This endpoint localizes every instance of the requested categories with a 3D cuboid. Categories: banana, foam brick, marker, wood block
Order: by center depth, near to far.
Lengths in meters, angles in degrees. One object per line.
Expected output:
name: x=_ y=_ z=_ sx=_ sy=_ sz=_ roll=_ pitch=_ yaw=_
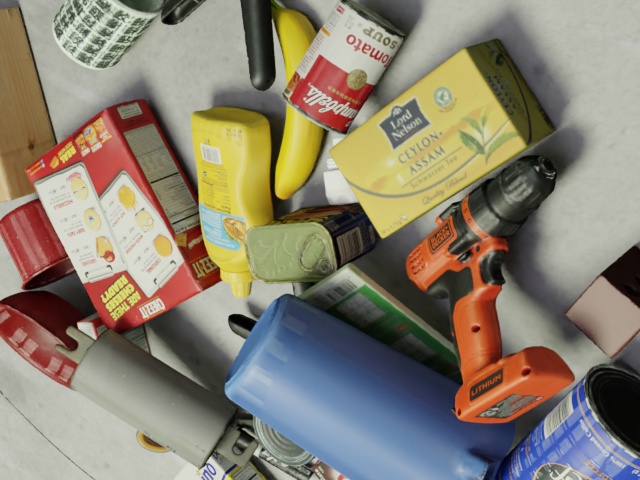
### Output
foam brick: x=0.244 y=0.049 z=0.860 sx=0.053 sy=0.078 sz=0.051 roll=44 pitch=128 yaw=14
banana: x=-0.021 y=-0.131 z=1.010 sx=0.070 sy=0.037 sz=0.198 roll=22 pitch=119 yaw=56
marker: x=-0.047 y=0.239 z=1.163 sx=0.121 sy=0.020 sz=0.020 roll=26 pitch=120 yaw=18
wood block: x=-0.375 y=-0.150 z=1.213 sx=0.090 sy=0.090 sz=0.206 roll=-5 pitch=104 yaw=36

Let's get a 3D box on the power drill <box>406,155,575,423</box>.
power drill: x=0.149 y=0.044 z=0.885 sx=0.185 sy=0.057 sz=0.187 roll=-48 pitch=43 yaw=47

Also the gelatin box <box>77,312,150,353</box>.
gelatin box: x=-0.234 y=0.122 z=1.225 sx=0.030 sy=0.073 sz=0.089 roll=-2 pitch=106 yaw=36

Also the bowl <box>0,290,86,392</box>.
bowl: x=-0.317 y=0.110 z=1.266 sx=0.162 sy=0.055 sz=0.162 roll=27 pitch=150 yaw=17

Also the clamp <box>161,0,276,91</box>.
clamp: x=-0.078 y=-0.262 z=0.990 sx=0.165 sy=0.036 sz=0.210 roll=30 pitch=114 yaw=36

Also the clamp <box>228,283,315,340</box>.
clamp: x=-0.020 y=0.116 z=1.094 sx=0.120 sy=0.039 sz=0.171 roll=-30 pitch=88 yaw=39

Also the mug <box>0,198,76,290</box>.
mug: x=-0.320 y=0.004 z=1.242 sx=0.081 sy=0.093 sz=0.117 roll=62 pitch=164 yaw=7

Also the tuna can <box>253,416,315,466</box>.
tuna can: x=-0.029 y=0.196 z=1.132 sx=0.086 sy=0.033 sz=0.086 roll=13 pitch=114 yaw=31

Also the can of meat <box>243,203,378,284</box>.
can of meat: x=-0.007 y=0.001 z=1.014 sx=0.102 sy=0.083 sz=0.057 roll=-4 pitch=104 yaw=36

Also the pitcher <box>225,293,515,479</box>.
pitcher: x=0.039 y=0.154 z=0.965 sx=0.242 sy=0.145 sz=0.149 roll=32 pitch=125 yaw=-6

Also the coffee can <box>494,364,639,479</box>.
coffee can: x=0.226 y=0.188 z=0.907 sx=0.103 sy=0.102 sz=0.140 roll=44 pitch=126 yaw=14

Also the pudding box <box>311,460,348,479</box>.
pudding box: x=0.058 y=0.251 z=1.089 sx=0.113 sy=0.039 sz=0.090 roll=52 pitch=128 yaw=8

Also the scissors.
scissors: x=-0.153 y=0.196 z=1.229 sx=0.202 sy=0.016 sz=0.096 roll=-26 pitch=96 yaw=38

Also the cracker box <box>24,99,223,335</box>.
cracker box: x=-0.207 y=-0.022 z=1.155 sx=0.164 sy=0.072 sz=0.214 roll=-27 pitch=91 yaw=39

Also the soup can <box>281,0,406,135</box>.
soup can: x=0.021 y=-0.152 z=0.934 sx=0.068 sy=0.068 sz=0.102 roll=38 pitch=107 yaw=18

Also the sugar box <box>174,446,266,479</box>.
sugar box: x=-0.083 y=0.308 z=1.198 sx=0.176 sy=0.048 sz=0.093 roll=43 pitch=129 yaw=9

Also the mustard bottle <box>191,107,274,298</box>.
mustard bottle: x=-0.085 y=-0.033 z=1.071 sx=0.096 sy=0.058 sz=0.192 roll=18 pitch=118 yaw=46
